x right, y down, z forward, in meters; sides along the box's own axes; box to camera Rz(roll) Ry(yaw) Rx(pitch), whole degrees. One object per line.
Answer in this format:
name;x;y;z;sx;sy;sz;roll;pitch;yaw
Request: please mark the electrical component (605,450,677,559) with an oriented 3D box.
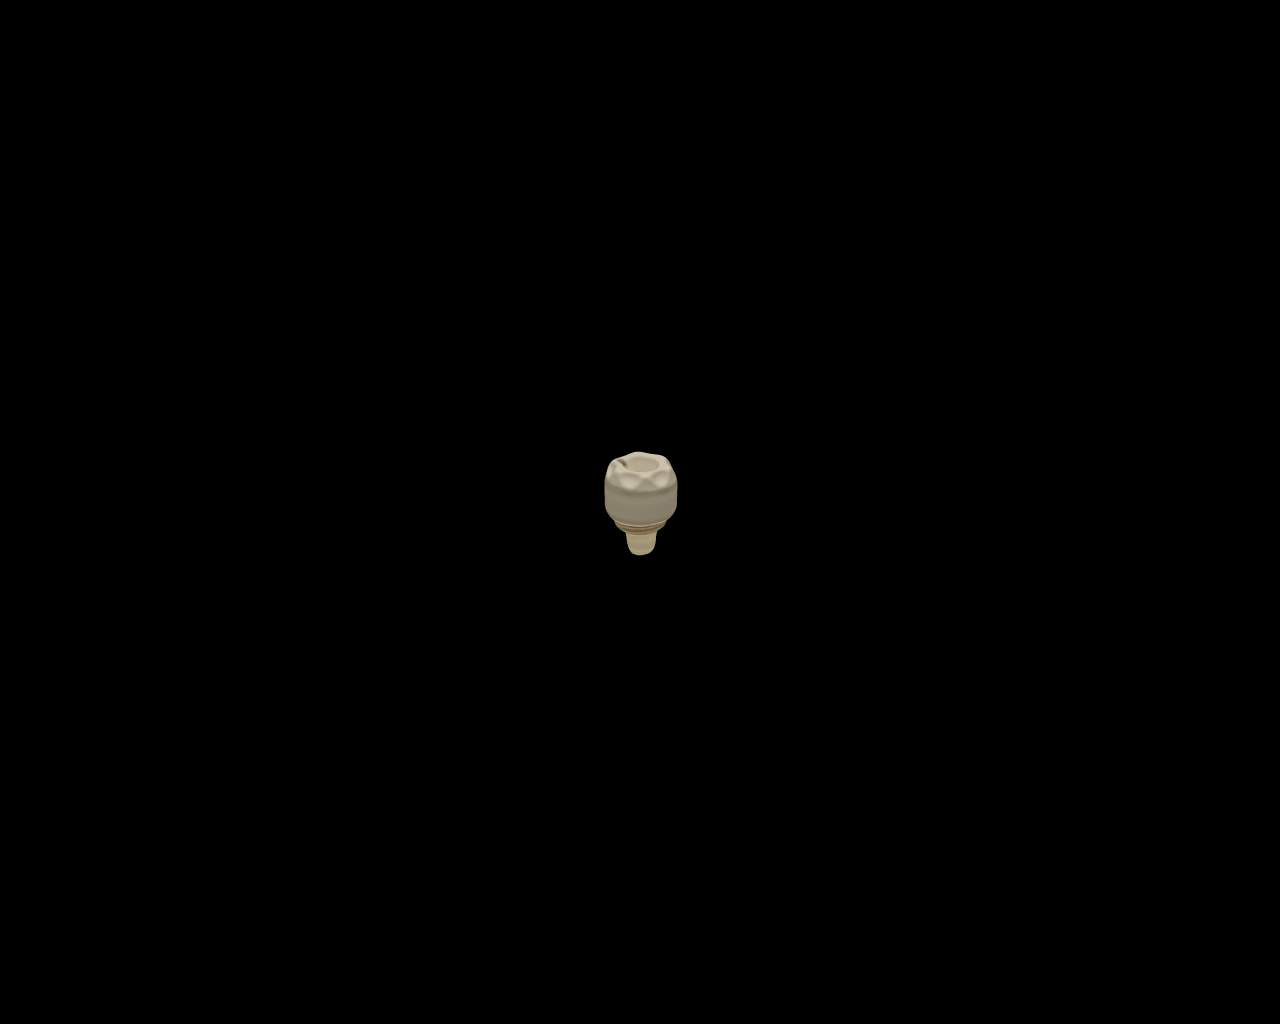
electrical component;0.001;-0.003;0.650;0.043;0.062;0.043;0;27;0
